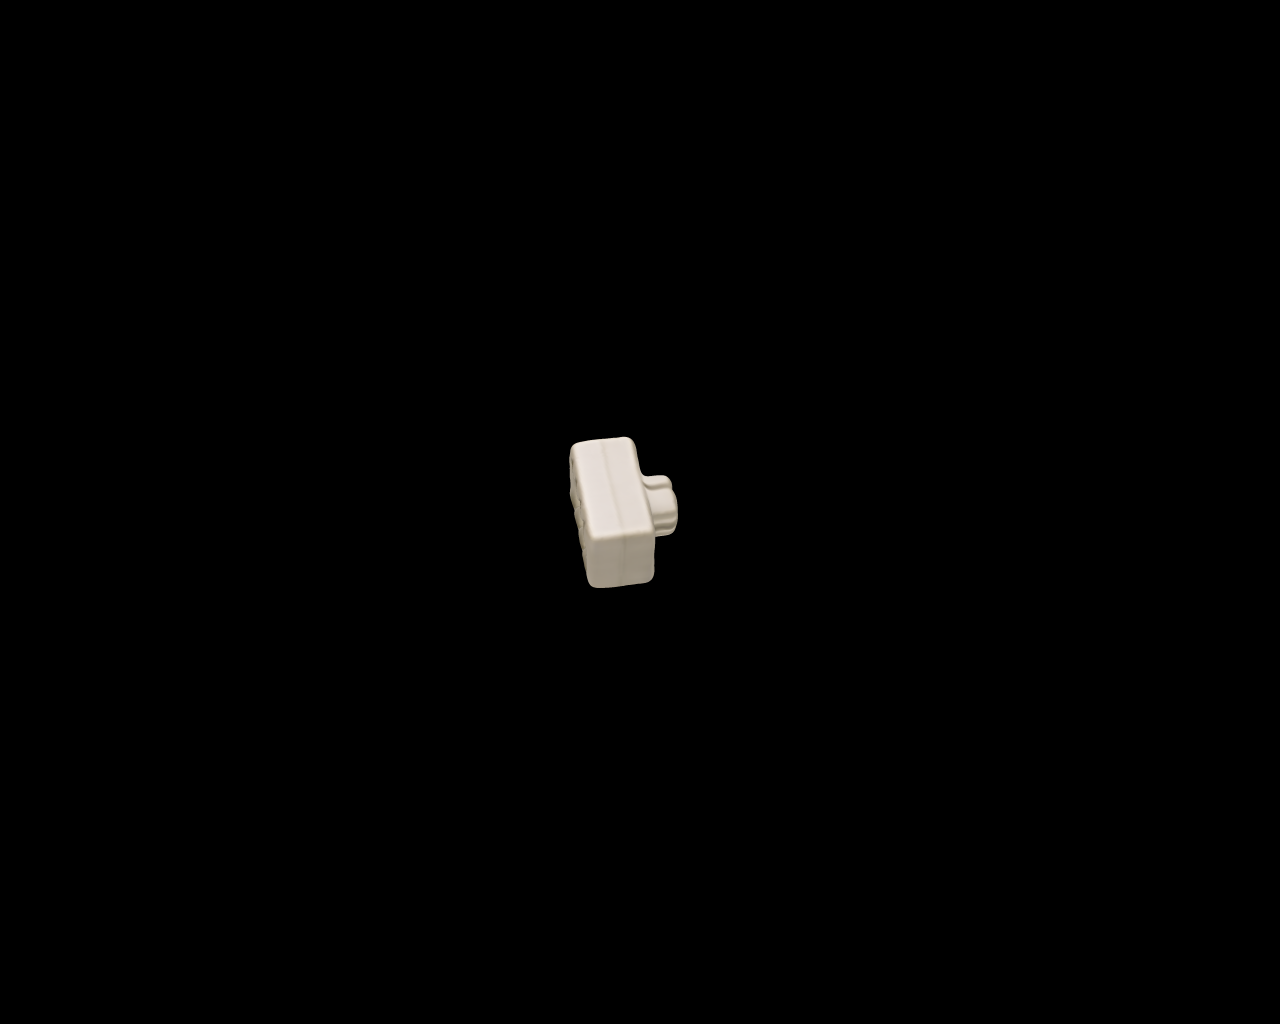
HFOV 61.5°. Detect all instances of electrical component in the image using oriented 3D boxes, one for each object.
[{"bbox_3d":[0.001,-0.003,0.650,0.076,0.083,0.047,-7,-43,-7],"label":"electrical component"}]
